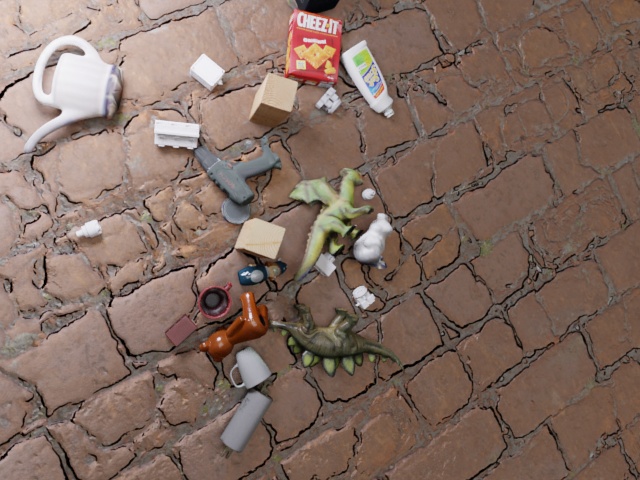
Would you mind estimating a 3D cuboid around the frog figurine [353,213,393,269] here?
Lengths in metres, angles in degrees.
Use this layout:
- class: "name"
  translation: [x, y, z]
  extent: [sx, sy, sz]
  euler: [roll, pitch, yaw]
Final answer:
- class: "frog figurine"
  translation: [0.164, -0.003, 1.609]
  extent: [0.123, 0.157, 0.139]
  euler: [4, 15, 13]

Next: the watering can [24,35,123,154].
- class: "watering can"
  translation: [-0.665, -0.383, 1.403]
  extent: [0.224, 0.350, 0.103]
  euler: [10, -8, -16]

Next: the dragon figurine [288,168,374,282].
- class: "dragon figurine"
  translation: [0.005, -0.080, 1.592]
  extent: [0.415, 0.245, 0.120]
  euler: [-39, -17, -21]
